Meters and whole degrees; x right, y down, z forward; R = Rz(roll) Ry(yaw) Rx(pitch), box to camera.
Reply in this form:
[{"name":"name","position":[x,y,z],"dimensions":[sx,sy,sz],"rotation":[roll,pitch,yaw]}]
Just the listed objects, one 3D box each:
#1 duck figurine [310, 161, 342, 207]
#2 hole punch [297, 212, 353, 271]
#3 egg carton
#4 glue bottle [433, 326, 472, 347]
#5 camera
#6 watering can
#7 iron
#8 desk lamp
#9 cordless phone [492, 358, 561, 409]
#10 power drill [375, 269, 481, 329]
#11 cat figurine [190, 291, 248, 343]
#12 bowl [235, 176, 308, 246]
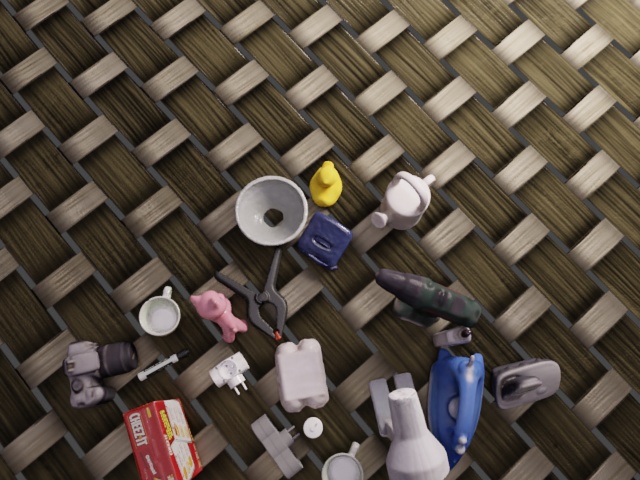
[{"name":"duck figurine","position":[0.014,-0.134,1.341],"dimensions":[0.077,0.086,0.104],"rotation":[8,77,1]},{"name":"hole punch","position":[0.012,0.005,1.305],"dimensions":[0.108,0.091,0.101],"rotation":[31,78,7]},{"name":"egg carton","position":[-0.042,0.295,1.246],"dimensions":[0.107,0.069,0.150],"rotation":[-10,77,-3]},{"name":"glue bottle","position":[0.293,0.204,1.219],"dimensions":[0.078,0.173,0.037],"rotation":[-11,77,-3]},{"name":"camera","position":[-0.466,0.278,1.228],"dimensions":[0.137,0.101,0.143],"rotation":[-12,77,-4]},{"name":"watering can","position":[0.190,-0.088,1.276],"dimensions":[0.101,0.194,0.173],"rotation":[27,78,6]},{"name":"iron","position":[0.293,0.360,1.198],"dimensions":[0.118,0.141,0.258],"rotation":[7,77,1]},{"name":"desk lamp","position":[0.171,0.378,1.155],"dimensions":[0.118,0.213,0.203],"rotation":[-13,77,-4]},{"name":"cordless phone","position":[0.444,0.298,1.193],"dimensions":[0.147,0.185,0.094],"rotation":[-17,77,-5]},{"name":"power drill","position":[0.216,0.130,1.218],"dimensions":[0.229,0.208,0.076],"rotation":[19,77,4]},{"name":"cat figurine","position":[-0.221,0.160,1.251],"dimensions":[0.067,0.118,0.127],"rotation":[-42,80,-9]},{"name":"bowl","position":[-0.110,-0.060,1.327],"dimensions":[0.167,0.075,0.167],"rotation":[0,77,-1]}]
